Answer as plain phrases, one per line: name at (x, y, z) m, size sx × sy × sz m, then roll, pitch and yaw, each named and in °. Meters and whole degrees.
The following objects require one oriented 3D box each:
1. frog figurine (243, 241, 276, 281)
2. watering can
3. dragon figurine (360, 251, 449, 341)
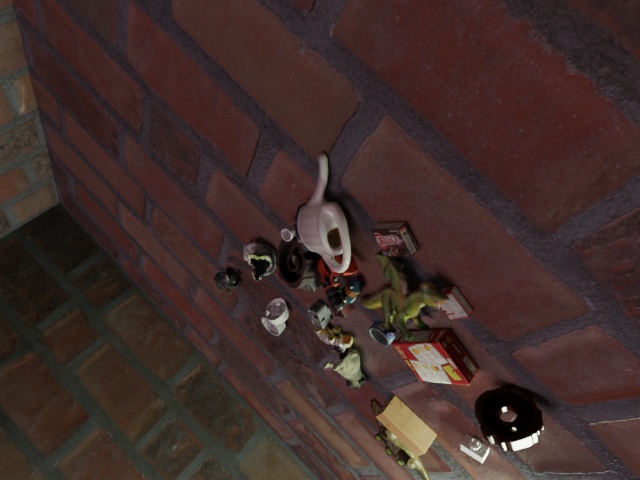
frog figurine at (-0.230, 0.061, 1.959) m, size 0.135 × 0.122 × 0.162 m, roll 54°, pitch -174°, yaw -26°
watering can at (0.005, -0.075, 1.487) m, size 0.224 × 0.105 × 0.345 m, roll 2°, pitch 107°, yaw 59°
dragon figurine at (0.214, 0.141, 1.491) m, size 0.413 × 0.123 × 0.240 m, roll 19°, pitch 122°, yaw 56°
